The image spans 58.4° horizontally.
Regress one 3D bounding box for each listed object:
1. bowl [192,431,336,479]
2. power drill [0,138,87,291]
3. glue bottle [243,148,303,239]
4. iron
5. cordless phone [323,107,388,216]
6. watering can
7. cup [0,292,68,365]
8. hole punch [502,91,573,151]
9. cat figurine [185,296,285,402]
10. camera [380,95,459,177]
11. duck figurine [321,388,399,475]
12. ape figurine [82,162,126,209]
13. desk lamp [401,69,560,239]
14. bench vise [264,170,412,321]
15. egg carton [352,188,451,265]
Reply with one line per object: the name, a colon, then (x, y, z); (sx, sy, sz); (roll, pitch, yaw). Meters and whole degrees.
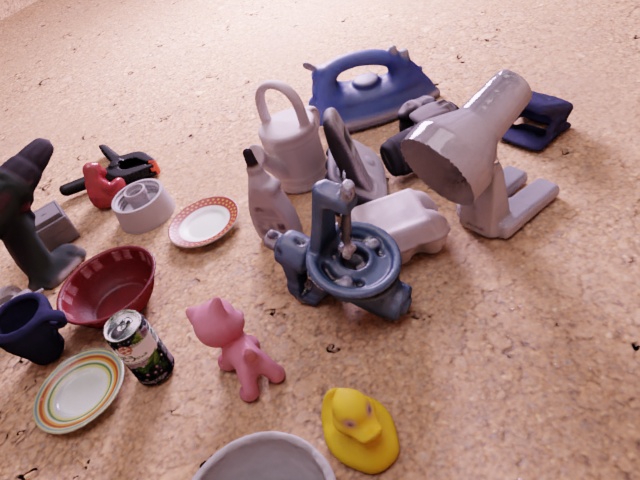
bowl: (-0.053, 0.282, 0.564); (0.167, 0.075, 0.167); (-10, 42, 10)
power drill: (-0.489, -0.027, 0.958); (0.075, 0.209, 0.230); (11, 49, 30)
glue bottle: (-0.083, -0.069, 0.879); (0.078, 0.173, 0.037); (7, 47, 27)
iron: (0.095, -0.305, 1.093); (0.258, 0.142, 0.118); (-15, 41, 5)
cordless phone: (0.046, -0.143, 0.903); (0.094, 0.185, 0.147); (-12, 42, 8)
watering can: (-0.055, -0.177, 0.970); (0.100, 0.194, 0.173); (-3, 44, 18)
cup: (-0.406, 0.136, 0.837); (0.117, 0.095, 0.091); (-7, 43, 13)
hole punch: (0.347, -0.216, 0.941); (0.101, 0.091, 0.108); (-37, 44, -20)
cat figurine: (-0.113, 0.124, 0.724); (0.067, 0.118, 0.127); (-37, 44, -19)
camera: (0.162, -0.176, 0.959); (0.137, 0.101, 0.142); (-26, 42, -8)
duck figurine: (0.036, 0.191, 0.620); (0.077, 0.086, 0.104); (-33, 43, -16)
ape figurine: (-0.428, -0.113, 1.117); (0.077, 0.092, 0.076); (16, 52, 33)
desk lamp: (0.220, -0.106, 0.777); (0.203, 0.214, 0.117); (-37, 44, -19)
bench vise: (0.004, 0.011, 0.725); (0.207, 0.220, 0.121); (-1, 44, 20)
egg carton: (0.105, -0.013, 0.828); (0.150, 0.069, 0.107); (-20, 41, -1)
